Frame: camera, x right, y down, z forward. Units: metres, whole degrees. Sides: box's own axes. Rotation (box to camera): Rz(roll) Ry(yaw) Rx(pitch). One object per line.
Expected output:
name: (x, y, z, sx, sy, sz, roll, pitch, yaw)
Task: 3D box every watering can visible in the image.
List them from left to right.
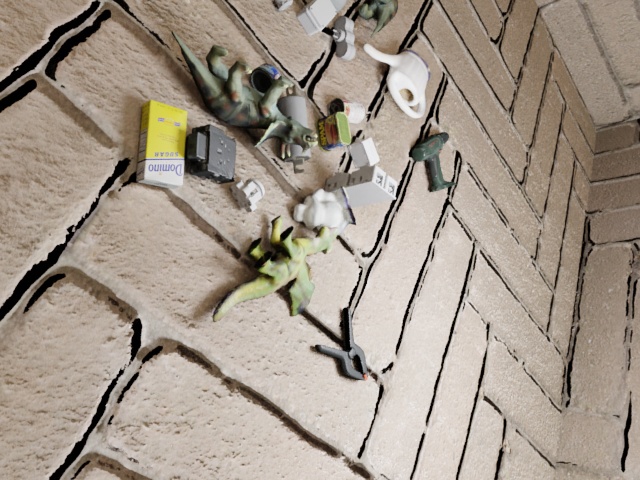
watering can: (0.281, -0.587, 1.789, 0.342, 0.103, 0.229, 48, 51, -28)

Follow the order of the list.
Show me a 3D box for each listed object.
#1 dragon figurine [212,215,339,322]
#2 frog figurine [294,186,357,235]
dragon figurine: (-0.085, 0.097, 1.290, 0.417, 0.122, 0.238, -53, 127, -26)
frog figurine: (0.004, -0.072, 1.426, 0.160, 0.124, 0.136, -16, 104, -10)
